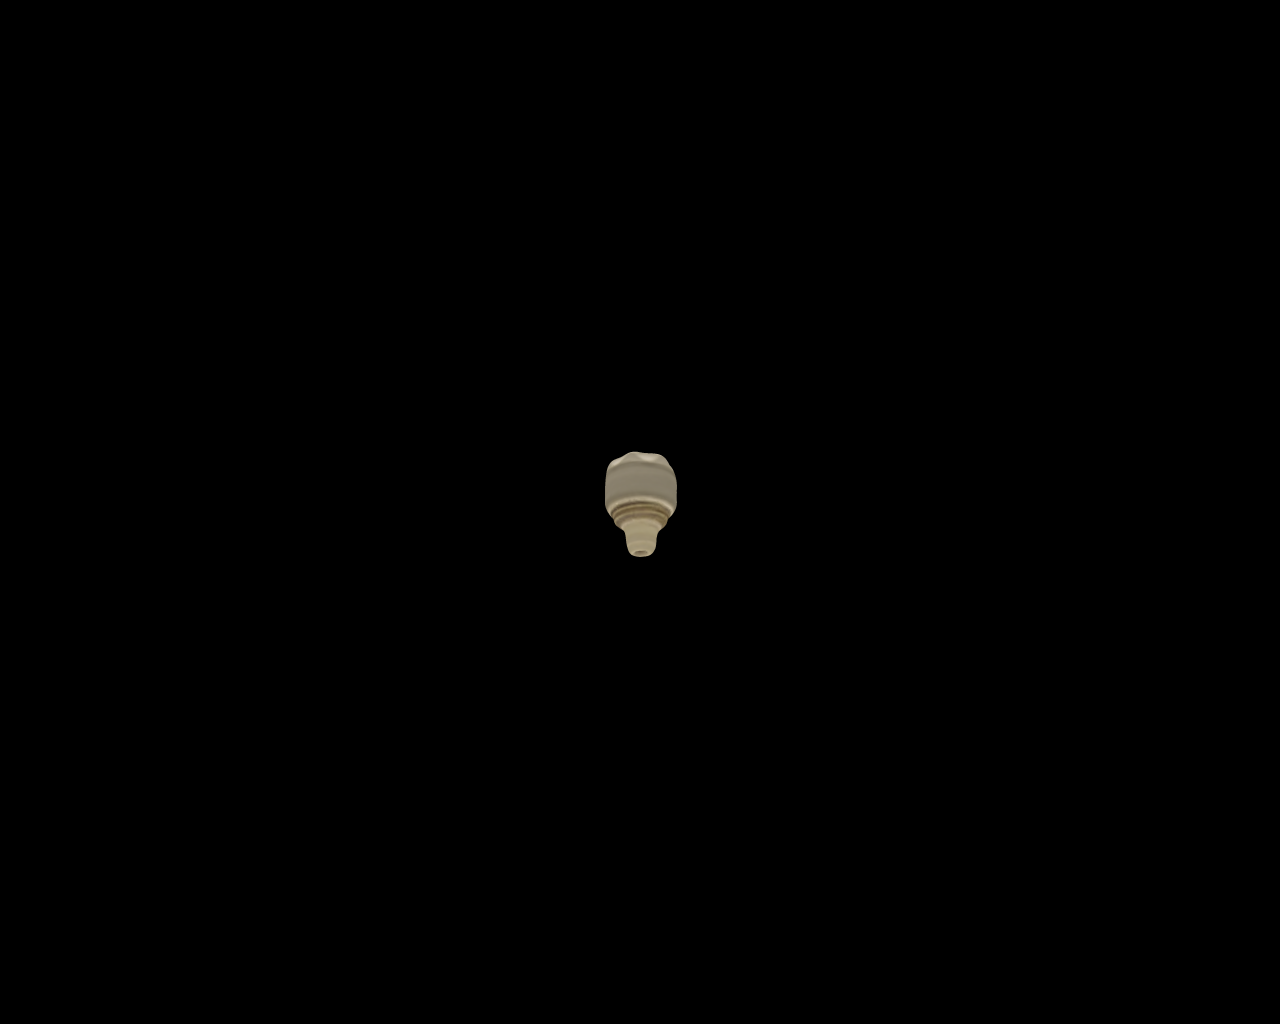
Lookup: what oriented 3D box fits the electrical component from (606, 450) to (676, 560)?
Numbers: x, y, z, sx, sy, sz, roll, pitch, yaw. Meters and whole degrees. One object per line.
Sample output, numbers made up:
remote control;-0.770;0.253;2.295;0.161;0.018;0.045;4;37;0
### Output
electrical component;0.001;-0.003;0.650;0.043;0.062;0.043;0;-23;0
